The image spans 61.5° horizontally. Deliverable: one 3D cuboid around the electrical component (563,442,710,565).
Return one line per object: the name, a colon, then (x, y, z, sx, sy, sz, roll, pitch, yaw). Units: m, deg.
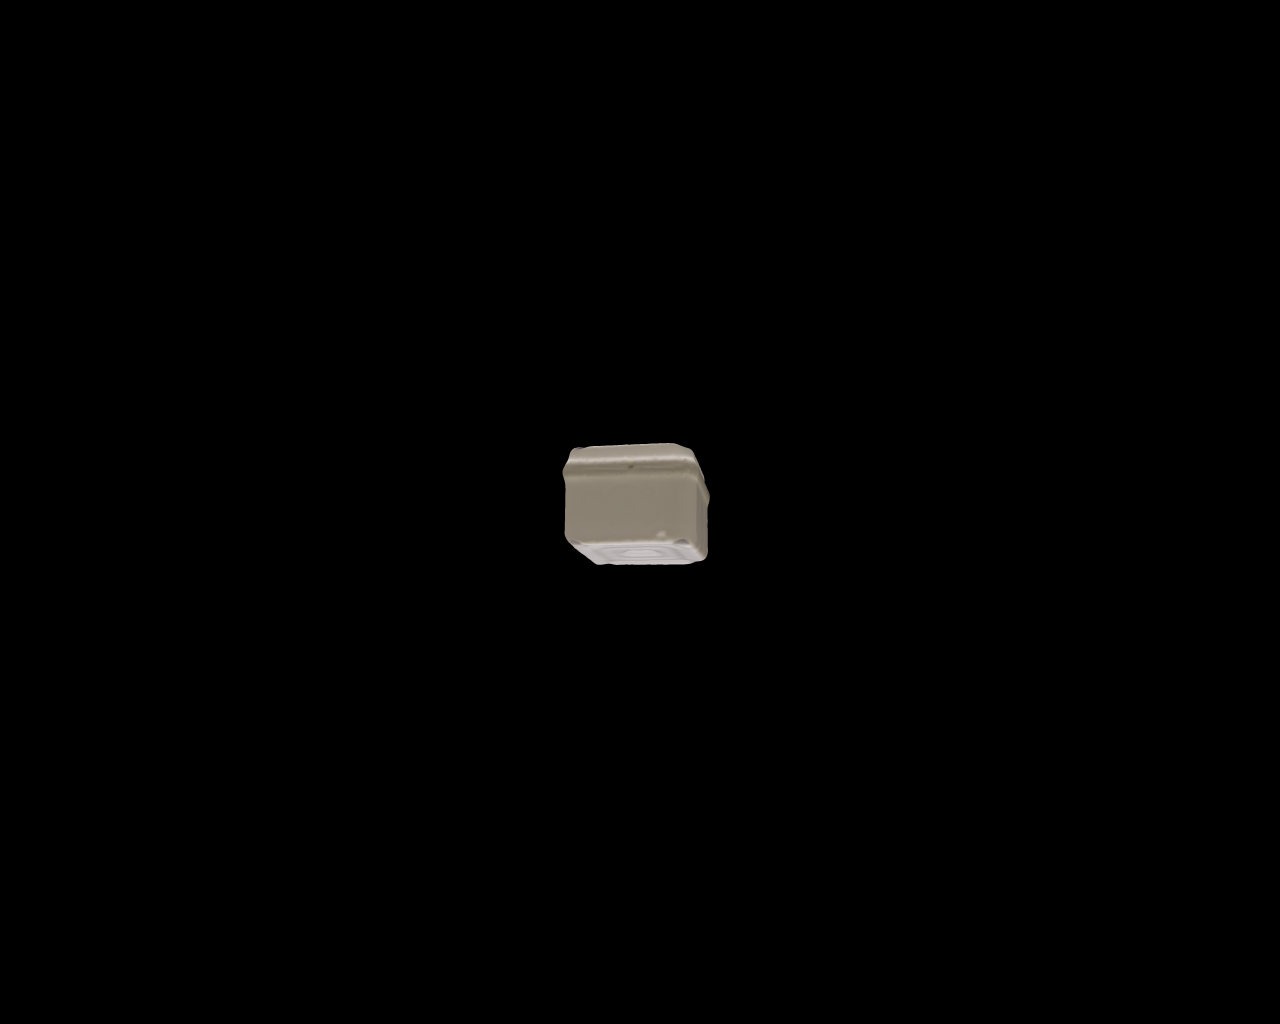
electrical component: (0.001, -0.003, 0.650, 0.078, 0.057, 0.113, -1, -9, 7)
